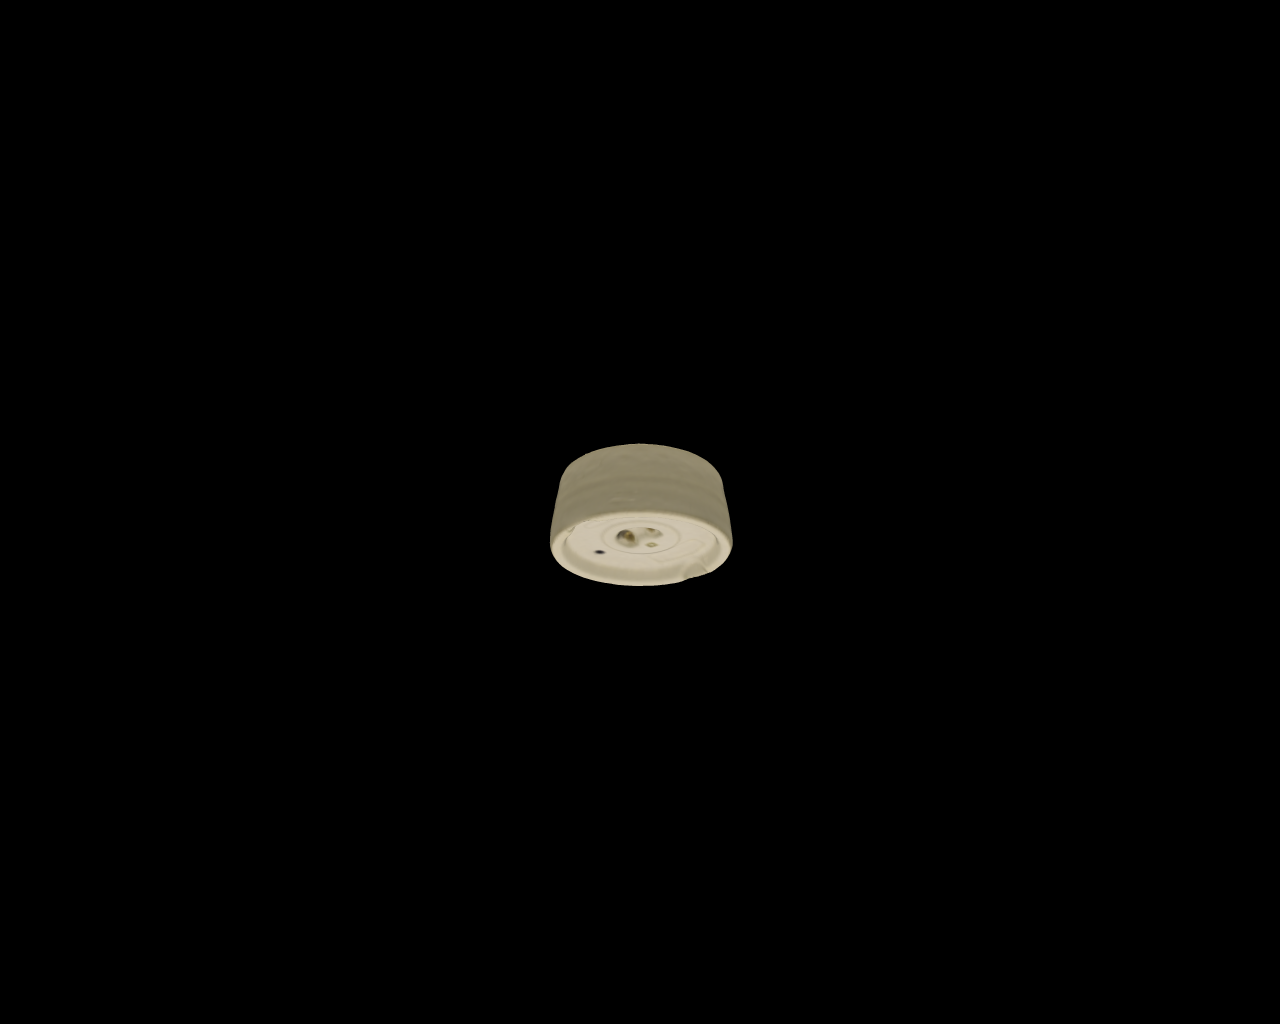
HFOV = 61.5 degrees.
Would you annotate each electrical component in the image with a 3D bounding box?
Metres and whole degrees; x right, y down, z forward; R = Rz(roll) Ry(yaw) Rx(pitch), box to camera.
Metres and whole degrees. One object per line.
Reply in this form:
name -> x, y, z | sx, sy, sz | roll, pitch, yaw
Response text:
electrical component -> 0.001, -0.003, 0.650 | 0.108, 0.060, 0.108 | 0, -26, 0
